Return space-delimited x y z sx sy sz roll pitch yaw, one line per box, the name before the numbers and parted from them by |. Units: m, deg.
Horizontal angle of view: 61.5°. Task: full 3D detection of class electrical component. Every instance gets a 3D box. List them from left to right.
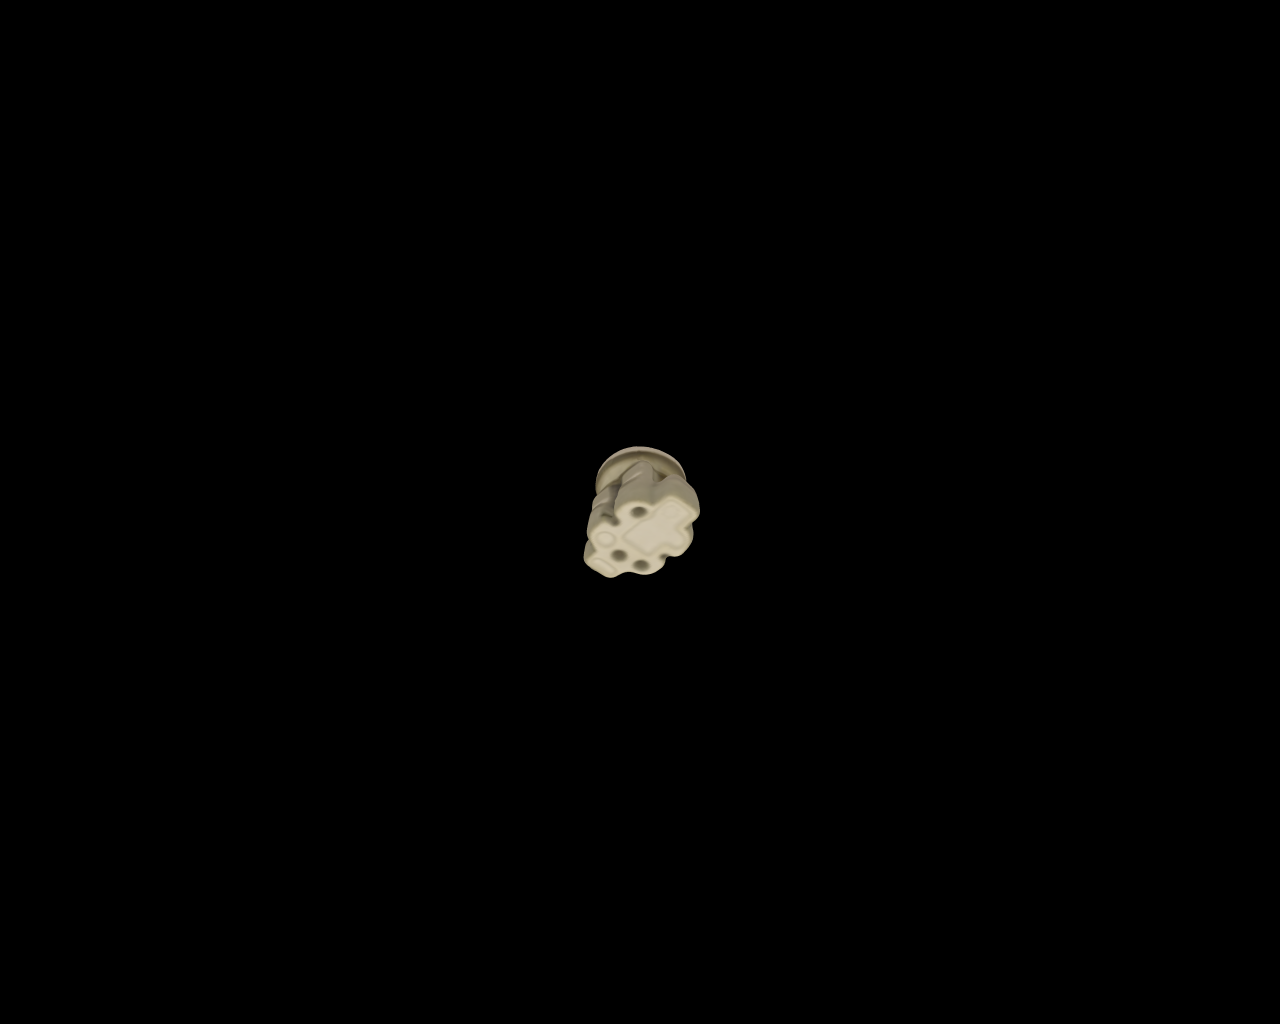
electrical component | 0.001 -0.003 0.650 0.058 0.057 0.078 36 -58 -27
